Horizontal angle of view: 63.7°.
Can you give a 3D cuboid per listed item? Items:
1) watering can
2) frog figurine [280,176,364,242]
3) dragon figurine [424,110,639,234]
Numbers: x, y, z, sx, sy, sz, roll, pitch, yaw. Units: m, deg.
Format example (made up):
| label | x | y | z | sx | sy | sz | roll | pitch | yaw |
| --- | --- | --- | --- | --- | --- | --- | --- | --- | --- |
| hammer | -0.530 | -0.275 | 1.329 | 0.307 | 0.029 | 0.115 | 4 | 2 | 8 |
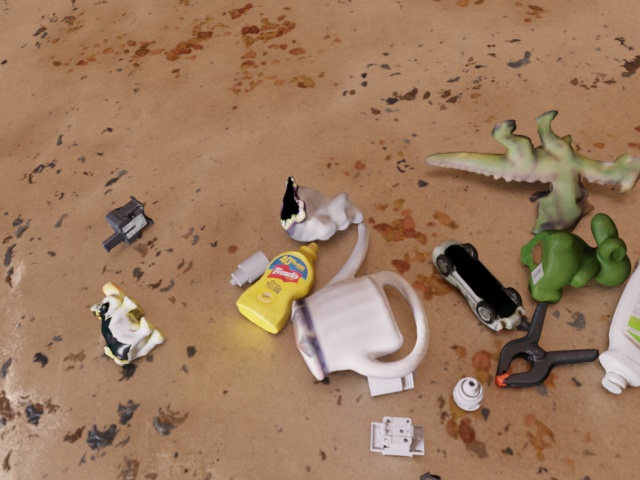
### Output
| label | x | y | z | sx | sy | sz | roll | pitch | yaw |
| --- | --- | --- | --- | --- | --- | --- | --- | --- | --- |
| watering can | 0.053 | 0.109 | 0.920 | 0.225 | 0.101 | 0.355 | -18 | 42 | -4 |
| frog figurine | 0.003 | -0.054 | 1.065 | 0.159 | 0.121 | 0.140 | 11 | 24 | -31 |
| dragon figurine | 0.441 | -0.122 | 1.046 | 0.409 | 0.248 | 0.120 | -14 | -30 | 8 |
